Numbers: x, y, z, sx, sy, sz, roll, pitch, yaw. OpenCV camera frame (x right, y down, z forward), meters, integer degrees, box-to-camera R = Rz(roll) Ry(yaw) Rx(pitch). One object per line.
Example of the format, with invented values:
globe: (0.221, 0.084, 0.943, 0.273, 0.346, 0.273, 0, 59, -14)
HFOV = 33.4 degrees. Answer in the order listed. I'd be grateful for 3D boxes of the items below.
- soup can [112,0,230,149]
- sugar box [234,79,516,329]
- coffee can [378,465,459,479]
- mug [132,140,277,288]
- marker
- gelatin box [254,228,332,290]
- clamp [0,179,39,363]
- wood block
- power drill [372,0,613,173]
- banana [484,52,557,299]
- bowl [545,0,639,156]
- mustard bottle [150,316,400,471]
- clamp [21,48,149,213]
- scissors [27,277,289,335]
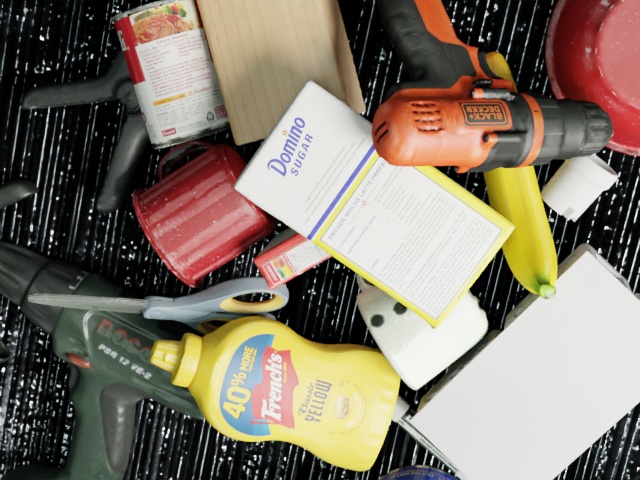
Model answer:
soup can: (-0.108, -0.126, 0.802, 0.068, 0.068, 0.102, -14, 100, 13)
sugar box: (0.037, -0.025, 0.748, 0.176, 0.048, 0.093, 36, 96, -3)
coffee can: (0.071, 0.247, 0.822, 0.103, 0.140, 0.103, 2, 100, 11)
mug: (-0.092, -0.031, 0.845, 0.081, 0.093, 0.117, -32, 55, 10)
marker: (0.101, 0.171, 0.866, 0.121, 0.020, 0.020, 41, 104, 3)
gelatin box: (-0.005, 0.001, 0.824, 0.073, 0.089, 0.030, -29, 96, 14)
clamp: (-0.349, 0.018, 0.924, 0.210, 0.036, 0.164, 7, 100, 7)
wood block: (-0.038, -0.183, 0.800, 0.090, 0.090, 0.206, -14, 97, 13)
power drill: (0.107, -0.136, 0.748, 0.184, 0.057, 0.188, -3, 66, -26)
banana: (0.147, -0.041, 0.790, 0.037, 0.070, 0.198, -7, 69, -10)
bowl: (0.244, -0.138, 0.767, 0.162, 0.055, 0.162, 2, 99, 12)
mustard bottle: (-0.038, 0.112, 0.832, 0.191, 0.058, 0.096, 17, 92, -13)
clamp: (-0.158, -0.119, 0.862, 0.120, 0.039, 0.171, 44, 99, -3)
scissors: (-0.111, 0.044, 0.820, 0.096, 0.201, 0.016, -41, 45, 40)
